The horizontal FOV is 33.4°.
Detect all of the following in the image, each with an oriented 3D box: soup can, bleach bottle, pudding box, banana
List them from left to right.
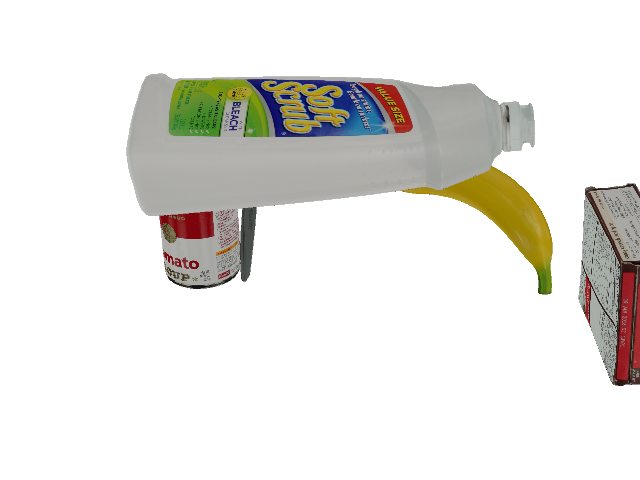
[{"bbox_3d":[-0.105,-0.019,0.917,0.068,0.102,0.068,-1,30,0],"label":"soup can"},{"bbox_3d":[0.008,-0.069,0.686,0.251,0.068,0.102,-4,41,6],"label":"bleach bottle"},{"bbox_3d":[0.130,-0.033,0.904,0.037,0.070,0.198,6,26,-44],"label":"banana"},{"bbox_3d":[0.197,0.026,0.689,0.039,0.090,0.113,-3,27,1],"label":"pudding box"}]

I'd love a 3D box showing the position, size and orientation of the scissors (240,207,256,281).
[{"bbox_3d":[-0.059,-0.061,1.168,0.096,0.202,0.016,-10,-8,-13],"label":"scissors"}]
